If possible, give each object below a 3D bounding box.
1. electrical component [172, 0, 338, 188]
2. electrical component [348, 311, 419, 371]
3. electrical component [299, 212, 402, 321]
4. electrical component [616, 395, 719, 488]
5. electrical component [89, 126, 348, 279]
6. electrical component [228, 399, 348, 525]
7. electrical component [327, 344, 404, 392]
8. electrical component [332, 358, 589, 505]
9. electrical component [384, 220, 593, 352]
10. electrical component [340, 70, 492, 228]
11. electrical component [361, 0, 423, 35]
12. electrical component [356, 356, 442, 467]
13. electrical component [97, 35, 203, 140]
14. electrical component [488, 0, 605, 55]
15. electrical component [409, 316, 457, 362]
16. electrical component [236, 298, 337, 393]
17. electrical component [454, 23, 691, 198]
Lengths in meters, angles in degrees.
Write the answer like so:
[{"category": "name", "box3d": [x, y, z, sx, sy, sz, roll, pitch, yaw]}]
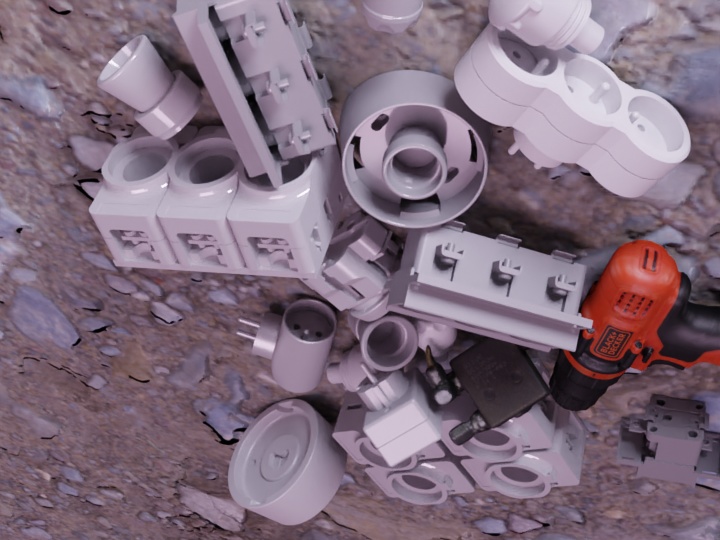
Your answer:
[{"category": "electrical component", "box3d": [-0.059, -0.123, 0.648, 0.063, 0.078, 0.121, -16, 133, 7]}, {"category": "electrical component", "box3d": [0.014, 0.045, 0.817, 0.044, 0.065, 0.044, -4, 108, -14]}, {"category": "electrical component", "box3d": [0.000, 0.000, 0.777, 0.057, 0.058, 0.078, 41, 136, -21]}, {"category": "electrical component", "box3d": [0.246, 0.134, 0.848, 0.081, 0.042, 0.063, 8, 138, 13]}, {"category": "electrical component", "box3d": [-0.094, -0.051, 0.728, 0.150, 0.089, 0.061, 3, 139, 18]}, {"category": "electrical component", "box3d": [-0.060, 0.179, 0.977, 0.108, 0.108, 0.060, -18, 135, 37]}, {"category": "electrical component", "box3d": [0.002, 0.082, 0.884, 0.062, 0.043, 0.043, -11, 133, 33]}, {"category": "electrical component", "box3d": [0.083, 0.141, 0.908, 0.186, 0.060, 0.105, -12, 132, 33]}, {"category": "electrical component", "box3d": [0.087, 0.010, 0.724, 0.121, 0.063, 0.079, 15, 172, -12]}, {"category": "electrical component", "box3d": [0.034, -0.077, 0.682, 0.099, 0.064, 0.099, 2, 126, 3]}, {"category": "electrical component", "box3d": [0.020, -0.163, 0.593, 0.035, 0.035, 0.061, 14, 139, 6]}, {"category": "electrical component", "box3d": [0.023, 0.097, 0.823, 0.047, 0.065, 0.076, -32, 102, 13]}, {"category": "electrical component", "box3d": [-0.136, -0.118, 0.701, 0.045, 0.045, 0.055, -21, 127, 39]}, {"category": "electrical component", "box3d": [0.104, -0.139, 0.580, 0.062, 0.048, 0.048, 29, 141, -24]}, {"category": "electrical component", "box3d": [0.058, 0.049, 0.830, 0.035, 0.035, 0.061, 3, 141, 19]}, {"category": "electrical component", "box3d": [-0.063, 0.057, 0.879, 0.079, 0.044, 0.077, 18, 141, 1]}, {"category": "electrical component", "box3d": [0.115, -0.085, 0.632, 0.138, 0.052, 0.073, 28, 141, -11]}]
